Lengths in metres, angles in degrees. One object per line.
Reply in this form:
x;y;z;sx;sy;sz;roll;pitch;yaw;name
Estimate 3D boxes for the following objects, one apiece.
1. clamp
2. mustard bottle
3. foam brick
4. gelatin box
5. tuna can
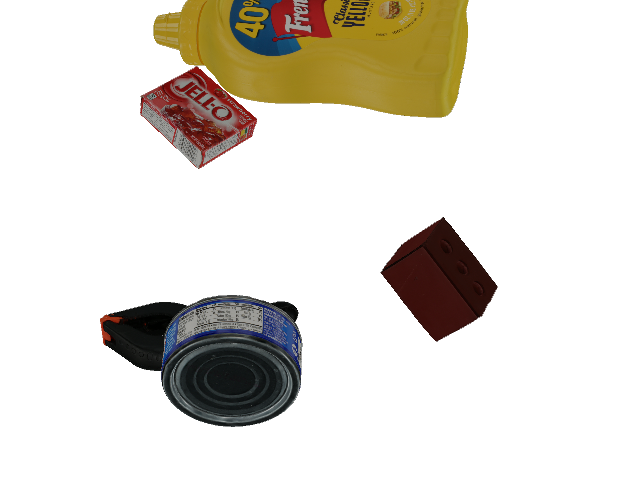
-0.102;0.081;0.931;0.171;0.039;0.120;12;27;13;clamp
-0.009;-0.122;0.651;0.192;0.096;0.058;6;-41;12;mustard bottle
0.098;0.033;0.880;0.051;0.078;0.052;-34;8;36;foam brick
-0.118;-0.120;1.028;0.073;0.089;0.030;-35;-20;-34;gelatin box
-0.053;0.075;0.648;0.086;0.086;0.033;0;42;-1;tuna can
